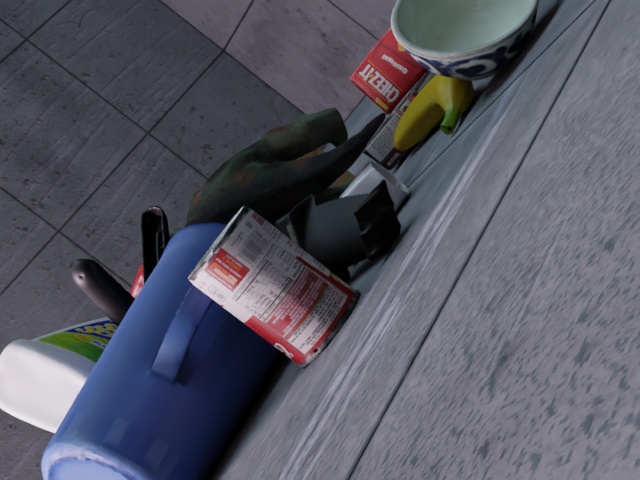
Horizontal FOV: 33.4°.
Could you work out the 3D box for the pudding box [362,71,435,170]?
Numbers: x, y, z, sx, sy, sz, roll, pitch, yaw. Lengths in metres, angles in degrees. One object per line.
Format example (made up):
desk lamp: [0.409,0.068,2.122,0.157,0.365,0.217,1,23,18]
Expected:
pudding box: [0.096,-0.131,1.128,0.090,0.039,0.113,-50,4,29]

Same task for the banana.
banana: [0.105,-0.122,0.982,0.069,0.037,0.198,-51,4,-4]

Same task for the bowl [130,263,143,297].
bowl: [-0.190,0.108,1.195,0.162,0.055,0.162,-166,90,-74]

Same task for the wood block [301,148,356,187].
wood block: [-0.047,-0.014,1.350,0.206,0.090,0.090,-49,4,41]

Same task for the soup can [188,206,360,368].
soup can: [-0.032,0.032,0.746,0.068,0.102,0.068,-52,6,7]

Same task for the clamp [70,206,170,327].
clamp: [-0.143,0.077,0.958,0.036,0.210,0.164,-14,21,20]

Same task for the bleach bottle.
bleach bottle: [-0.196,0.108,1.004,0.250,0.102,0.068,-31,-39,-73]

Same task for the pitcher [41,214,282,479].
pitcher: [-0.108,0.100,0.822,0.145,0.149,0.242,-12,33,32]

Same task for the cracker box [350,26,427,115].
cracker box: [0.143,-0.253,1.224,0.214,0.072,0.164,-50,-8,24]
